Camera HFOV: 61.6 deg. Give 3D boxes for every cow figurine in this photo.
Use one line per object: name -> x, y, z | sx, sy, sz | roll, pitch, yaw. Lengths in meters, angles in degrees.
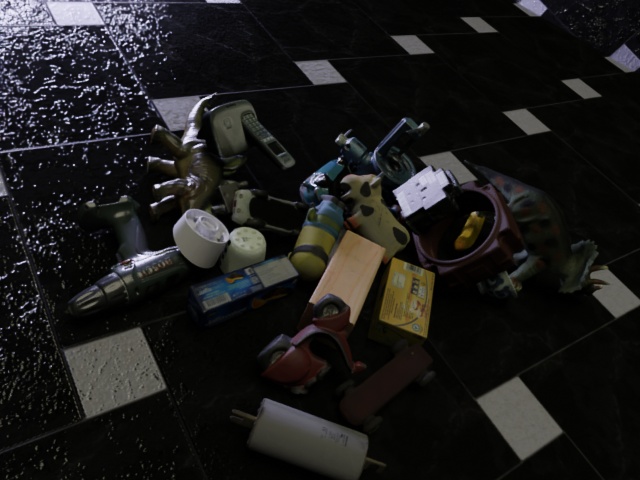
cow figurine -> 0.112, -0.055, 1.121 | 0.127, 0.085, 0.195 | -38, 88, -15

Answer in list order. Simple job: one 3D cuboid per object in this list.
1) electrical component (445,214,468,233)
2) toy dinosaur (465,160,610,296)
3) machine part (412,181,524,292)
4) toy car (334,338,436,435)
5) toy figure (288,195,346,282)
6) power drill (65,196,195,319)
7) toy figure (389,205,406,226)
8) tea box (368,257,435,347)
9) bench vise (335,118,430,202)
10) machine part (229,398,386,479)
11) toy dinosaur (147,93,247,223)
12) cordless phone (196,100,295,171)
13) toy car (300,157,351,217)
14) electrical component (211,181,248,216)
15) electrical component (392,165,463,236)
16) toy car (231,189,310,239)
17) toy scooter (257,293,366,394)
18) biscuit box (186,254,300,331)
electrical component -> 0.285, -0.058, 1.275 | 0.119, 0.047, 0.075 | 5, 47, -17
toy dinosaur -> 0.475, -0.029, 1.178 | 0.131, 0.192, 0.404 | -29, 91, -51
machine part -> 0.302, -0.011, 1.124 | 0.087, 0.201, 0.201 | 40, 31, -37
toy car -> 0.113, 0.246, 0.916 | 0.202, 0.053, 0.089 | -29, 65, -33
toy figure -> -0.005, -0.005, 1.053 | 0.082, 0.089, 0.180 | 25, 73, 2
power drill -> -0.352, 0.022, 0.938 | 0.232, 0.086, 0.207 | -18, 52, -35
toy figure -> 0.159, -0.055, 1.219 | 0.154, 0.057, 0.064 | -4, 51, -27
tea box -> 0.160, 0.125, 1.038 | 0.098, 0.068, 0.170 | 22, 45, 1
bench vise -> 0.153, -0.203, 1.243 | 0.223, 0.240, 0.129 | 49, 45, 4
machine part -> -0.018, 0.299, 0.798 | 0.243, 0.079, 0.079 | 20, 44, 0
toy dinosaur -> -0.262, -0.164, 1.138 | 0.198, 0.105, 0.471 | 7, 55, -25
cordless phone -> -0.148, -0.195, 1.109 | 0.184, 0.088, 0.146 | 44, 37, 6
toy car -> 0.009, -0.112, 1.181 | 0.103, 0.109, 0.162 | -3, 40, 33
electrical component -> -0.176, -0.083, 1.054 | 0.094, 0.021, 0.063 | -21, 88, -33
electrical component -> 0.233, -0.091, 1.143 | 0.058, 0.134, 0.115 | 38, 28, -40
toy car -> -0.089, -0.050, 1.073 | 0.201, 0.056, 0.073 | 14, 78, -46
toy scooter -> -0.003, 0.189, 0.882 | 0.184, 0.075, 0.135 | -40, 92, -1
biscuit box -> -0.137, 0.091, 0.963 | 0.203, 0.062, 0.059 | -19, 58, -33
